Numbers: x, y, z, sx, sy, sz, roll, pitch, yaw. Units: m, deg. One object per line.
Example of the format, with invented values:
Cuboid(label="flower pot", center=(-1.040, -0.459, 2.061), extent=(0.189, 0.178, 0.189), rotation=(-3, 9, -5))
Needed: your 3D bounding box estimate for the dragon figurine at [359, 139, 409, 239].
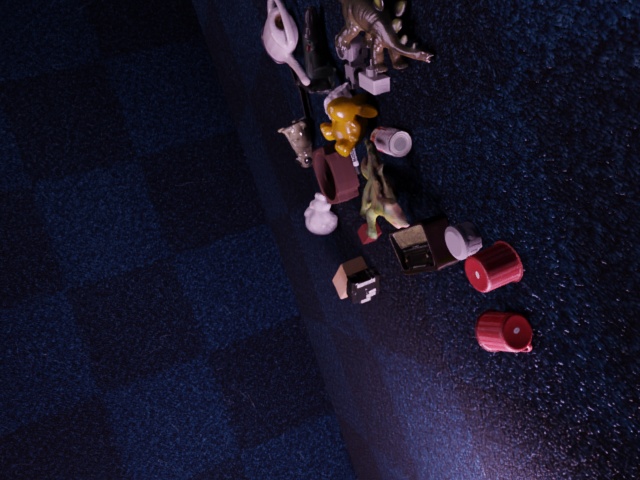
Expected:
Cuboid(label="dragon figurine", center=(0.154, -0.164, 1.371), extent=(0.237, 0.122, 0.420), rotation=(81, 175, -49))

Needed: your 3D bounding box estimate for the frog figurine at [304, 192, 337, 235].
Cuboid(label="frog figurine", center=(0.006, -0.103, 2.053), extent=(0.138, 0.125, 0.156), rotation=(23, 130, 24))

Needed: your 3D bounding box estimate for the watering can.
Cuboid(label="watering can", center=(-0.124, -0.684, 1.814), extent=(0.224, 0.104, 0.347), rotation=(171, 80, -75))
